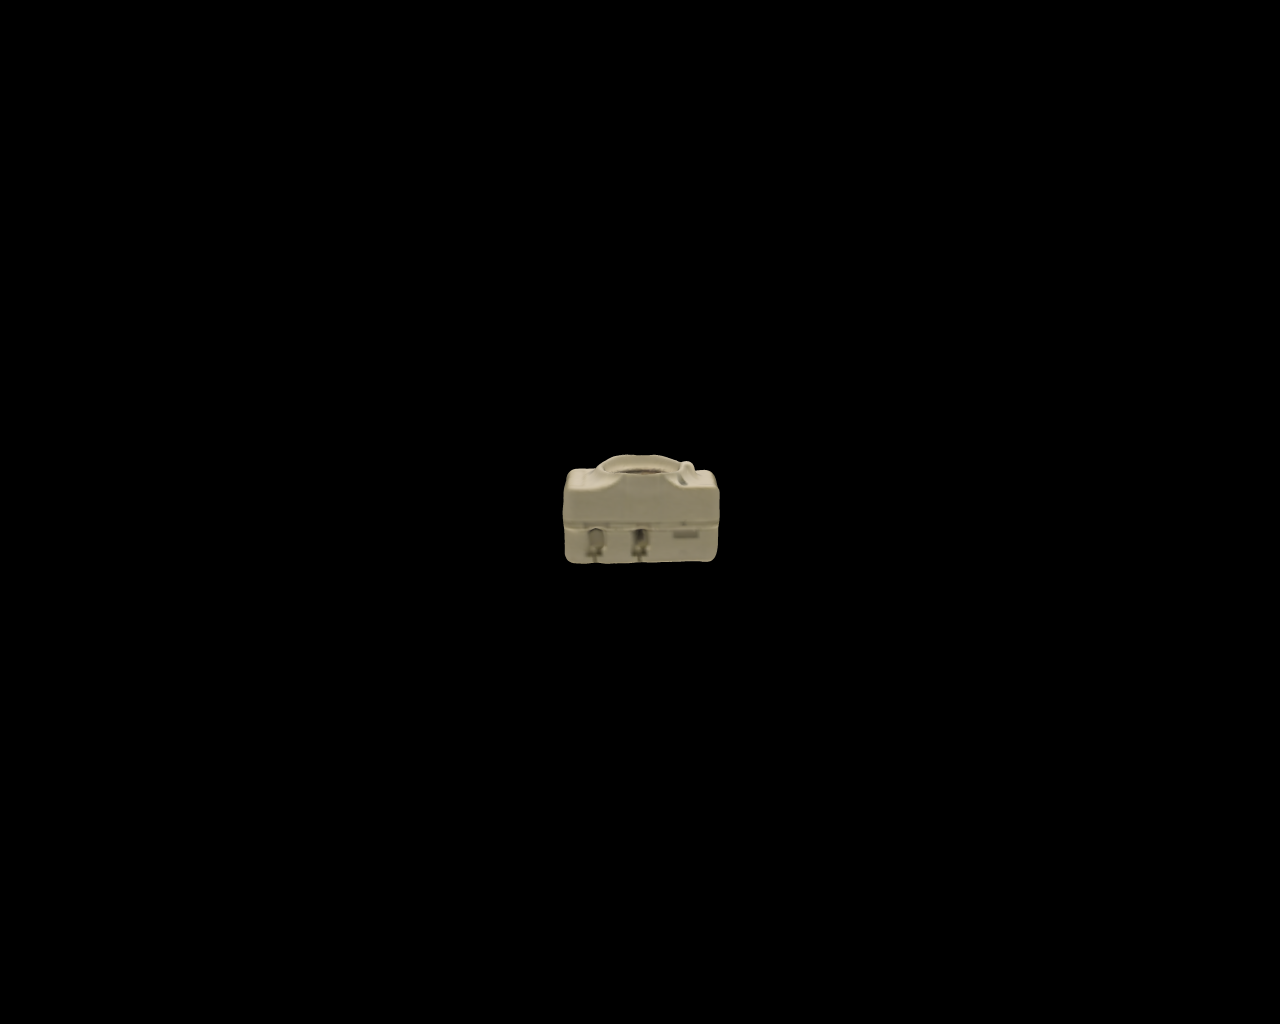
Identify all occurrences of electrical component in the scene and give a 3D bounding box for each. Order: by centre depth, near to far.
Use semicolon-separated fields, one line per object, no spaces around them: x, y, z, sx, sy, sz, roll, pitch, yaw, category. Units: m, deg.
0.001;-0.003;0.650;0.089;0.055;0.050;0;16;0;electrical component
